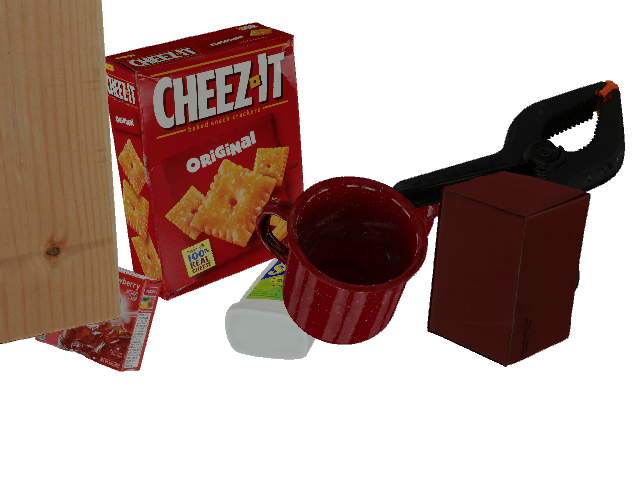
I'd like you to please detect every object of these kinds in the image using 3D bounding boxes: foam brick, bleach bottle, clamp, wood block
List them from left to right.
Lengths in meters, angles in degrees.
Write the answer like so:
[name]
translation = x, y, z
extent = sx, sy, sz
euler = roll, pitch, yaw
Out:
[wood block]
translation = -0.175, -0.056, 0.610
extent = 0.090, 0.206, 0.090
euler = -11, 26, -27
[bleach bottle]
translation = -0.024, 0.044, 1.286
extent = 0.103, 0.068, 0.250
euler = 5, 32, 16
[foam brick]
translation = 0.089, 0.012, 0.514
extent = 0.052, 0.078, 0.051
euler = -16, 29, -40
[clamp]
translation = 0.180, -0.050, 0.832
extent = 0.209, 0.036, 0.165
euler = -38, 56, -22

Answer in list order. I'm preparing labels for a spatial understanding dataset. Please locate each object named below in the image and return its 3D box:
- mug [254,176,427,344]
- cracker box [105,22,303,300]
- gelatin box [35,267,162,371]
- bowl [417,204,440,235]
[mug]
translation = 0.007, 0.012, 0.722
extent = 0.117, 0.093, 0.082
euler = 26, -36, 8
[cracker box]
translation = -0.097, -0.073, 0.967
extent = 0.163, 0.214, 0.072
euler = -21, 31, -32
[gelatin box]
translation = -0.174, 0.054, 0.831
extent = 0.089, 0.073, 0.030
euler = 16, 2, 25
[bowl]
translation = 0.044, -0.007, 1.085
extent = 0.162, 0.055, 0.162
euler = -3, 14, 0
